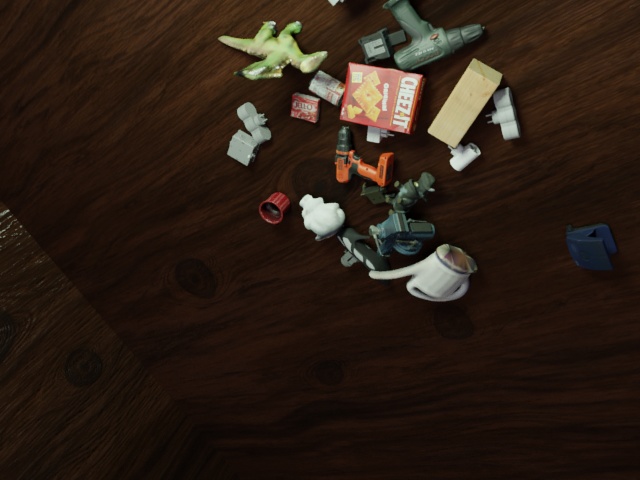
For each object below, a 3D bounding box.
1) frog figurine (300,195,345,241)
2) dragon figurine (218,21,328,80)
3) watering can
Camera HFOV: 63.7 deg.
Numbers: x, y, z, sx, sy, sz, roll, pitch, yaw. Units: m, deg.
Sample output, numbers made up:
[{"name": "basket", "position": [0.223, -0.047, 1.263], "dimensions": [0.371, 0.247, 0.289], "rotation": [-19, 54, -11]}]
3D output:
[{"name": "frog figurine", "position": [0.005, -0.088, 1.747], "dimensions": [0.137, 0.123, 0.159], "rotation": [-29, 98, 4]}, {"name": "dragon figurine", "position": [-0.160, -0.523, 1.458], "dimensions": [0.411, 0.248, 0.119], "rotation": [8, 130, 20]}, {"name": "watering can", "position": [0.350, 0.106, 1.651], "dimensions": [0.346, 0.106, 0.220], "rotation": [18, 128, -22]}]
